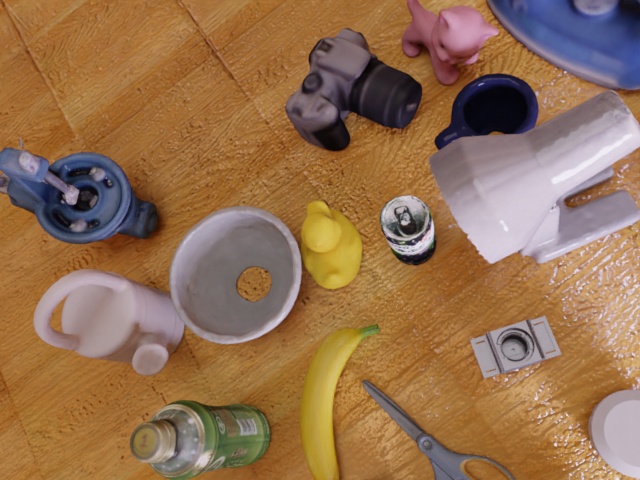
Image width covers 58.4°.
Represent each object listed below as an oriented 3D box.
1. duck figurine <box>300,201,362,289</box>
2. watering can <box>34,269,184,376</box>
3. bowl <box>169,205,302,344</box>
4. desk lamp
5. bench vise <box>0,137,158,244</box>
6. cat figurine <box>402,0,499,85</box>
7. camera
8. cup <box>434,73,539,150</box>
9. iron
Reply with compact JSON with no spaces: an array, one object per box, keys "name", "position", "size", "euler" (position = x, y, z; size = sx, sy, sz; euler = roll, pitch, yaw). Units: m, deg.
[{"name":"duck figurine","position":[0.006,0.002,0.679],"size":[0.077,0.086,0.104],"euler":[-14,70,11]},{"name":"watering can","position":[-0.239,0.090,0.660],"size":[0.172,0.194,0.101],"euler":[11,77,18]},{"name":"bowl","position":[-0.092,0.047,0.698],"size":[0.167,0.075,0.167],"euler":[-4,72,14]},{"name":"desk lamp","position":[0.219,-0.055,0.569],"size":[0.203,0.214,0.118],"euler":[-25,68,7]},{"name":"bench vise","position":[-0.341,-0.054,0.718],"size":[0.207,0.220,0.121],"euler":[-7,72,13]},{"name":"cat figurine","position":[0.153,-0.256,0.701],"size":[0.067,0.118,0.127],"euler":[-45,68,-1]},{"name":"camera","position":[0.046,-0.183,0.717],"size":[0.136,0.101,0.143],"euler":[29,83,21]},{"name":"cup","position":[0.189,-0.123,0.663],"size":[0.117,0.095,0.091],"euler":[-29,68,5]},{"name":"iron","position":[0.307,-0.278,0.652],"size":[0.257,0.142,0.119],"euler":[30,83,21]}]
